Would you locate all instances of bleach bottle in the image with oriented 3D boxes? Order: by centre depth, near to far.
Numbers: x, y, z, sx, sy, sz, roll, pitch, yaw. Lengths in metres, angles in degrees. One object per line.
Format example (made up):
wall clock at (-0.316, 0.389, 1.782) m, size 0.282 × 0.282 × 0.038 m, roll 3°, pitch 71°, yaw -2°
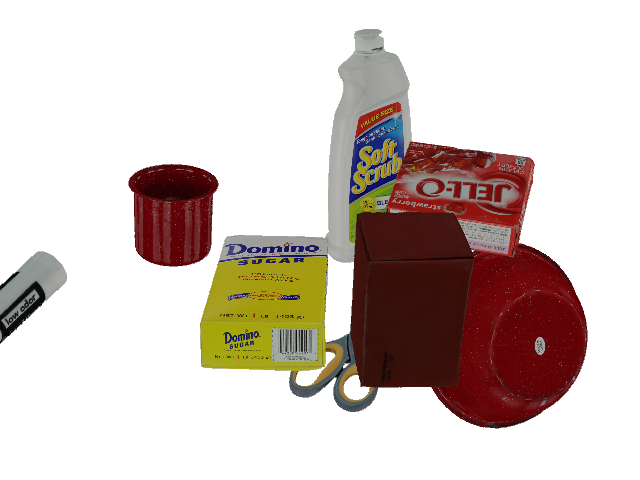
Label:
bleach bottle at (0.050, -0.105, 1.175) m, size 0.102 × 0.251 × 0.068 m, roll -9°, pitch 25°, yaw -11°

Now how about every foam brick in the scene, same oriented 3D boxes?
foam brick at (0.044, 0.030, 0.544) m, size 0.053 × 0.078 × 0.051 m, roll 0°, pitch 30°, yaw -5°

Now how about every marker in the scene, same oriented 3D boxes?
marker at (-0.152, 0.048, 0.446) m, size 0.020 × 0.020 × 0.121 m, roll 0°, pitch 36°, yaw 38°

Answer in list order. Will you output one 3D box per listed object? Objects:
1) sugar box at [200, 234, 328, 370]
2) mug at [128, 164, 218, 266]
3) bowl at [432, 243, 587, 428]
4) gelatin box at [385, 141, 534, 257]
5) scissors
sugar box at (-0.041, 0.045, 0.860) m, size 0.093 × 0.048 × 0.176 m, roll 1°, pitch 24°, yaw 0°
mug at (-0.158, -0.031, 1.138) m, size 0.093 × 0.081 × 0.117 m, roll -3°, pitch 29°, yaw -13°
bowl at (0.168, 0.084, 0.897) m, size 0.161 × 0.162 × 0.055 m, roll 0°, pitch 4°, yaw -22°
gelatin box at (0.095, -0.030, 0.721) m, size 0.089 × 0.030 × 0.073 m, roll 9°, pitch 45°, yaw 13°
scissors at (0.054, 0.105, 1.092) m, size 0.096 × 0.016 × 0.201 m, roll 35°, pitch 54°, yaw 29°
